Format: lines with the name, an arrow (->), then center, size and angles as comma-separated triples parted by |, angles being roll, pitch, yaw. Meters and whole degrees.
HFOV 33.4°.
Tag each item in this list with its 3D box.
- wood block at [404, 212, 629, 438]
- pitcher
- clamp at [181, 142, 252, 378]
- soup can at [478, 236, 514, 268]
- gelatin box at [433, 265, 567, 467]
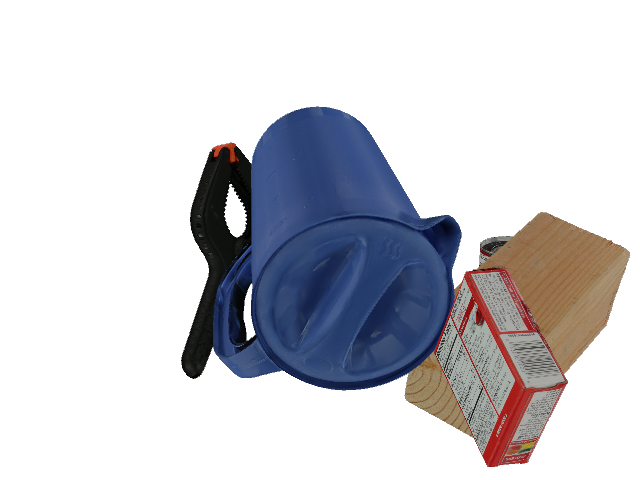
wood block -> 0.167, 0.068, 0.891 | 0.091, 0.090, 0.205 | 27, 40, 26
pitcher -> 0.000, -0.004, 0.789 | 0.149, 0.145, 0.243 | 5, 26, -10
clamp -> -0.065, 0.014, 0.997 | 0.164, 0.210, 0.036 | -4, 0, -40
soup can -> 0.221, 0.054, 1.263 | 0.068, 0.102, 0.068 | -1, 18, 0
gelatin box -> 0.100, 0.071, 0.606 | 0.030, 0.073, 0.089 | -4, 45, -18
